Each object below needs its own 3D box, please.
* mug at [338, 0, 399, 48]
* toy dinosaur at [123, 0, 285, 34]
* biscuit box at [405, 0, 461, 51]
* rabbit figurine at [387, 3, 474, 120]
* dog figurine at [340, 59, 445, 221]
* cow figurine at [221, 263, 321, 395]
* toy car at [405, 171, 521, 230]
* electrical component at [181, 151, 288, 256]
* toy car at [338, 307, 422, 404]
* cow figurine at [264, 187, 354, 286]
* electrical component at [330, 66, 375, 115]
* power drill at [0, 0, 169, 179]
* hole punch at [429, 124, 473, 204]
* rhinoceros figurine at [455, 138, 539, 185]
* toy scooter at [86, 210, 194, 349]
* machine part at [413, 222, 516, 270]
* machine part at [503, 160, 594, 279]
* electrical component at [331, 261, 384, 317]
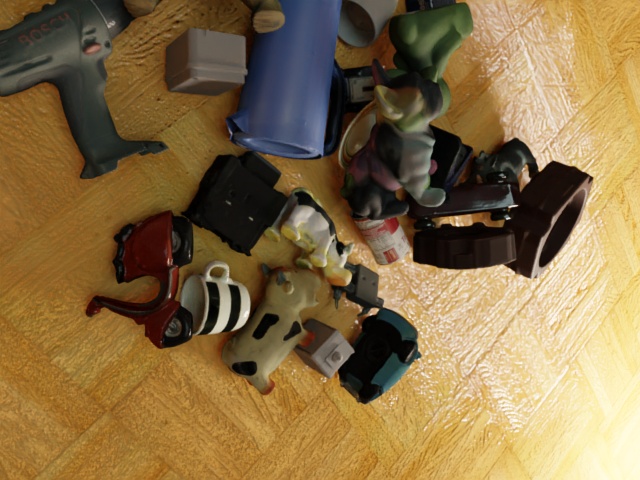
[{"bbox_3d":[0.069,-0.373,0.836,0.109,0.081,0.107,50,60,-23],"label":"mug"},{"bbox_3d":[-0.092,-0.361,0.651,0.471,0.105,0.198,0,64,-16],"label":"toy dinosaur"},{"bbox_3d":[0.184,-0.414,0.905,0.063,0.059,0.202,-20,107,-29],"label":"biscuit box"},{"bbox_3d":[0.171,-0.266,0.835,0.159,0.121,0.170,-45,129,-52],"label":"rabbit figurine"},{"bbox_3d":[0.095,-0.145,0.783,0.108,0.192,0.219,-84,152,-44],"label":"dog figurine"},{"bbox_3d":[-0.071,0.122,0.817,0.195,0.086,0.127,-50,121,-12],"label":"cow figurine"},{"bbox_3d":[0.252,-0.070,0.957,0.202,0.053,0.089,-7,86,2],"label":"toy car"},{"bbox_3d":[-0.116,-0.060,0.775,0.114,0.058,0.134,36,79,-32],"label":"electrical component"},{"bbox_3d":[0.113,0.208,0.932,0.102,0.109,0.161,35,87,-48],"label":"toy car"},{"bbox_3d":[-0.002,-0.002,0.849,0.167,0.068,0.098,44,57,-30],"label":"cow figurine"},{"bbox_3d":[0.072,-0.244,0.868,0.119,0.048,0.074,-18,107,-29],"label":"electrical component"},{"bbox_3d":[-0.263,-0.191,0.654,0.232,0.086,0.207,-31,116,-24],"label":"power drill"},{"bbox_3d":[0.185,-0.134,0.912,0.092,0.142,0.115,-11,127,-61],"label":"hole punch"},{"bbox_3d":[0.341,-0.127,1.036,0.190,0.073,0.112,-36,115,-22],"label":"rhinoceros figurine"},{"bbox_3d":[-0.236,0.051,0.708,0.135,0.075,0.183,1,86,-7],"label":"toy scooter"},{"bbox_3d":[0.253,0.009,0.949,0.179,0.179,0.056,-10,101,-30],"label":"machine part"},{"bbox_3d":[0.440,-0.039,1.058,0.201,0.087,0.201,-42,143,-23],"label":"machine part"},{"bbox_3d":[0.064,0.086,0.918,0.102,0.045,0.078,23,56,-34],"label":"electrical component"}]
